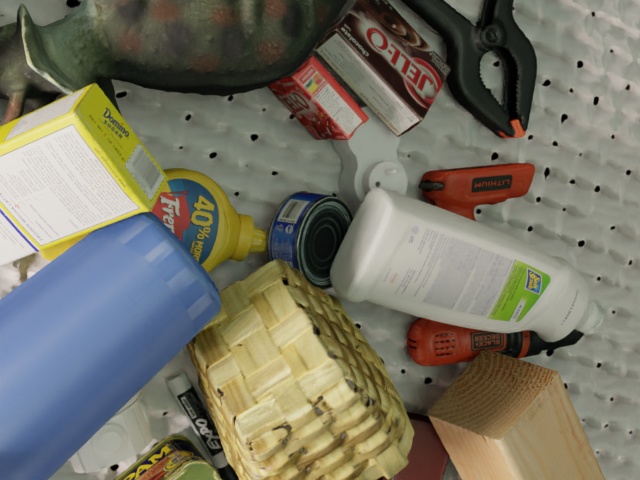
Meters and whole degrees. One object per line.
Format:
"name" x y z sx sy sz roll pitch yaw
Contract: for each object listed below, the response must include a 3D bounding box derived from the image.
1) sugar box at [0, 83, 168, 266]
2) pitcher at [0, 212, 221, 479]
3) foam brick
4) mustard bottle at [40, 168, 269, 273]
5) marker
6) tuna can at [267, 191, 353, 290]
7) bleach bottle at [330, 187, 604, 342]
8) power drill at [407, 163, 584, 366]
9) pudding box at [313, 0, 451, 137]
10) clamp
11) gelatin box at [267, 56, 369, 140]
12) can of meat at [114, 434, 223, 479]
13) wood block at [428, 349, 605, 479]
"sugar box" -0.209 -0.042 0.785 0.093 0.176 0.048 56 35 -28
"pitcher" -0.199 0.086 0.801 0.242 0.145 0.149 -41 65 -12
"foam brick" 0.084 0.201 0.988 0.051 0.053 0.078 18 86 -20
"mustard bottle" -0.132 -0.015 0.894 0.191 0.058 0.096 11 92 -21
"marker" -0.099 0.170 0.936 0.020 0.020 0.121 -31 103 -17
"tuna can" -0.006 0.001 0.935 0.085 0.034 0.086 -14 108 -50
"bleach bottle" 0.141 0.040 0.940 0.250 0.068 0.103 21 104 -22
"power drill" 0.167 0.022 1.009 0.184 0.057 0.188 -5 94 -20
"pudding box" 0.057 -0.160 0.946 0.113 0.039 0.090 43 43 -12
"clamp" 0.159 -0.200 1.006 0.164 0.036 0.210 -31 105 -16
"gelatin box" -0.005 -0.121 0.920 0.030 0.089 0.073 -46 108 -10
"can of meat" -0.132 0.218 0.892 0.102 0.084 0.057 -38 105 -15
"wood block" 0.191 0.211 0.976 0.090 0.091 0.206 -43 122 -25
